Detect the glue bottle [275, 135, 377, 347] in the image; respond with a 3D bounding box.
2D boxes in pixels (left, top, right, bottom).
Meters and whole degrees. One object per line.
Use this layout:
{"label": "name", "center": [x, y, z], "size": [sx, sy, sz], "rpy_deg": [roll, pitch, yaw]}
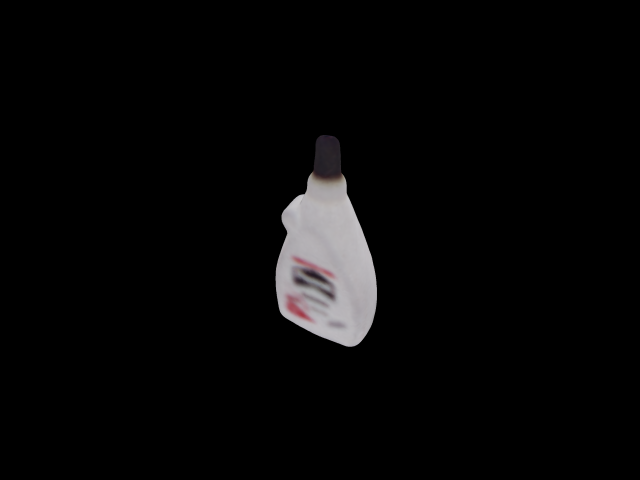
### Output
{"label": "glue bottle", "center": [0.004, 0.001, 0.400], "size": [0.078, 0.173, 0.037], "rpy_deg": [19, 46, 19]}
